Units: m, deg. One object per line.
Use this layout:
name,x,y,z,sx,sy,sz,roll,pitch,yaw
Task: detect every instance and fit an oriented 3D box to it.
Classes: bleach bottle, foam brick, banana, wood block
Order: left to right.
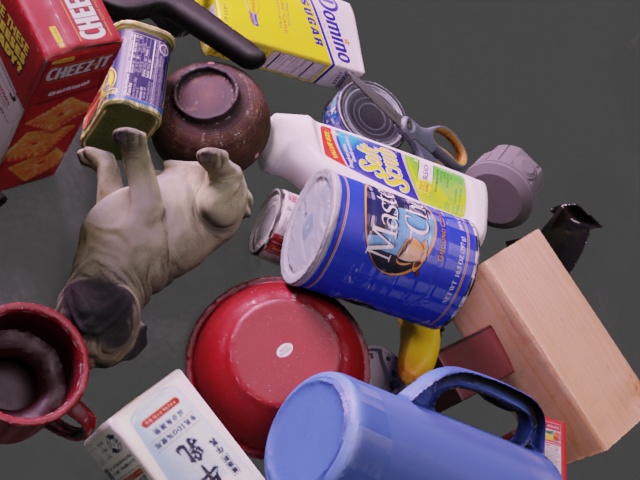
bleach bottle,0.036,-0.057,1.029,0.250,0.068,0.102,21,41,-8
banana,0.079,0.066,0.994,0.069,0.037,0.198,16,36,-27
foam brick,0.135,0.124,1.014,0.078,0.053,0.051,-22,78,-35
wood block,0.219,0.107,1.048,0.090,0.090,0.206,-28,82,-37

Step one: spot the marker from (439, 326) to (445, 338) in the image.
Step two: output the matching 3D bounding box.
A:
marker,0.098,0.041,1.056,0.020,0.020,0.121,-5,68,-32

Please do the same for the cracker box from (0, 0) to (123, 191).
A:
cracker box,-0.244,-0.158,0.837,0.071,0.214,0.164,-22,78,-35

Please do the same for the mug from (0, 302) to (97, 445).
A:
mug,-0.218,0.111,0.796,0.117,0.082,0.093,36,53,-9

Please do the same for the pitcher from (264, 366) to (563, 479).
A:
pitcher,0.081,0.186,0.861,0.242,0.145,0.149,30,37,-32

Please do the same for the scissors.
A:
scissors,0.091,-0.095,1.082,0.201,0.016,0.096,18,67,-47

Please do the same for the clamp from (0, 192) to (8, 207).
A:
clamp,-0.319,0.004,0.821,0.171,0.039,0.120,13,57,-24

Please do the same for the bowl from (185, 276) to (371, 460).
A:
bowl,-0.032,0.101,0.895,0.162,0.055,0.162,3,71,-8

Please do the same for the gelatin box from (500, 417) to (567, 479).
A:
gelatin box,0.188,0.210,0.977,0.030,0.089,0.073,19,58,-19

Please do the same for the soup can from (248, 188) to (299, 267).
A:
soup can,-0.006,0.001,0.985,0.102,0.069,0.068,23,56,-18

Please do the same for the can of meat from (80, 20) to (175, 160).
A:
can of meat,-0.170,-0.128,0.937,0.057,0.102,0.084,15,61,-23

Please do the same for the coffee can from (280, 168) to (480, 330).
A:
coffee can,0.050,0.009,0.913,0.140,0.103,0.103,19,58,-20

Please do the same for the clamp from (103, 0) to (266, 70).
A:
clamp,-0.147,-0.226,0.964,0.209,0.036,0.164,-4,64,-29

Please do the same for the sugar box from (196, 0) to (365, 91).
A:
sugar box,-0.040,-0.215,1.080,0.175,0.048,0.093,7,62,-34

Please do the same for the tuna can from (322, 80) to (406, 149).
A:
tuna can,0.047,-0.121,1.101,0.086,0.034,0.086,14,60,-24

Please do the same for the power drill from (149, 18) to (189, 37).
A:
power drill,-0.225,-0.236,0.990,0.184,0.057,0.187,50,50,-3
